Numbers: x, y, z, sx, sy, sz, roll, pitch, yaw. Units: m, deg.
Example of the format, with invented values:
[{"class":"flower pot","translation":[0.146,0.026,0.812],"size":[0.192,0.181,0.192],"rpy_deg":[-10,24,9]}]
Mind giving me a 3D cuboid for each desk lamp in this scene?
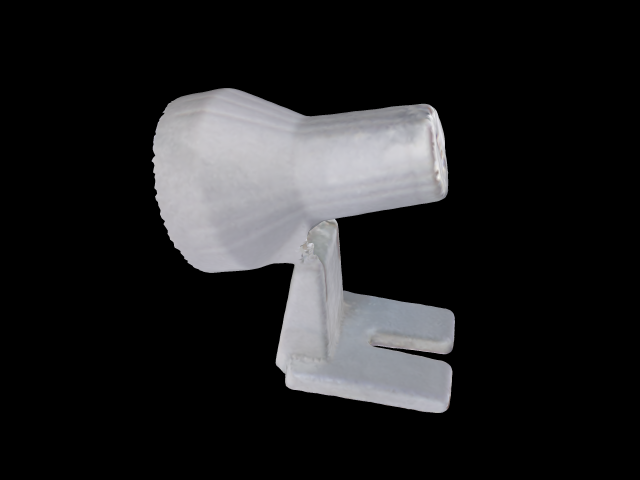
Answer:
[{"class":"desk lamp","translation":[0.004,0.001,0.400],"size":[0.203,0.214,0.118],"rpy_deg":[7,39,9]}]
